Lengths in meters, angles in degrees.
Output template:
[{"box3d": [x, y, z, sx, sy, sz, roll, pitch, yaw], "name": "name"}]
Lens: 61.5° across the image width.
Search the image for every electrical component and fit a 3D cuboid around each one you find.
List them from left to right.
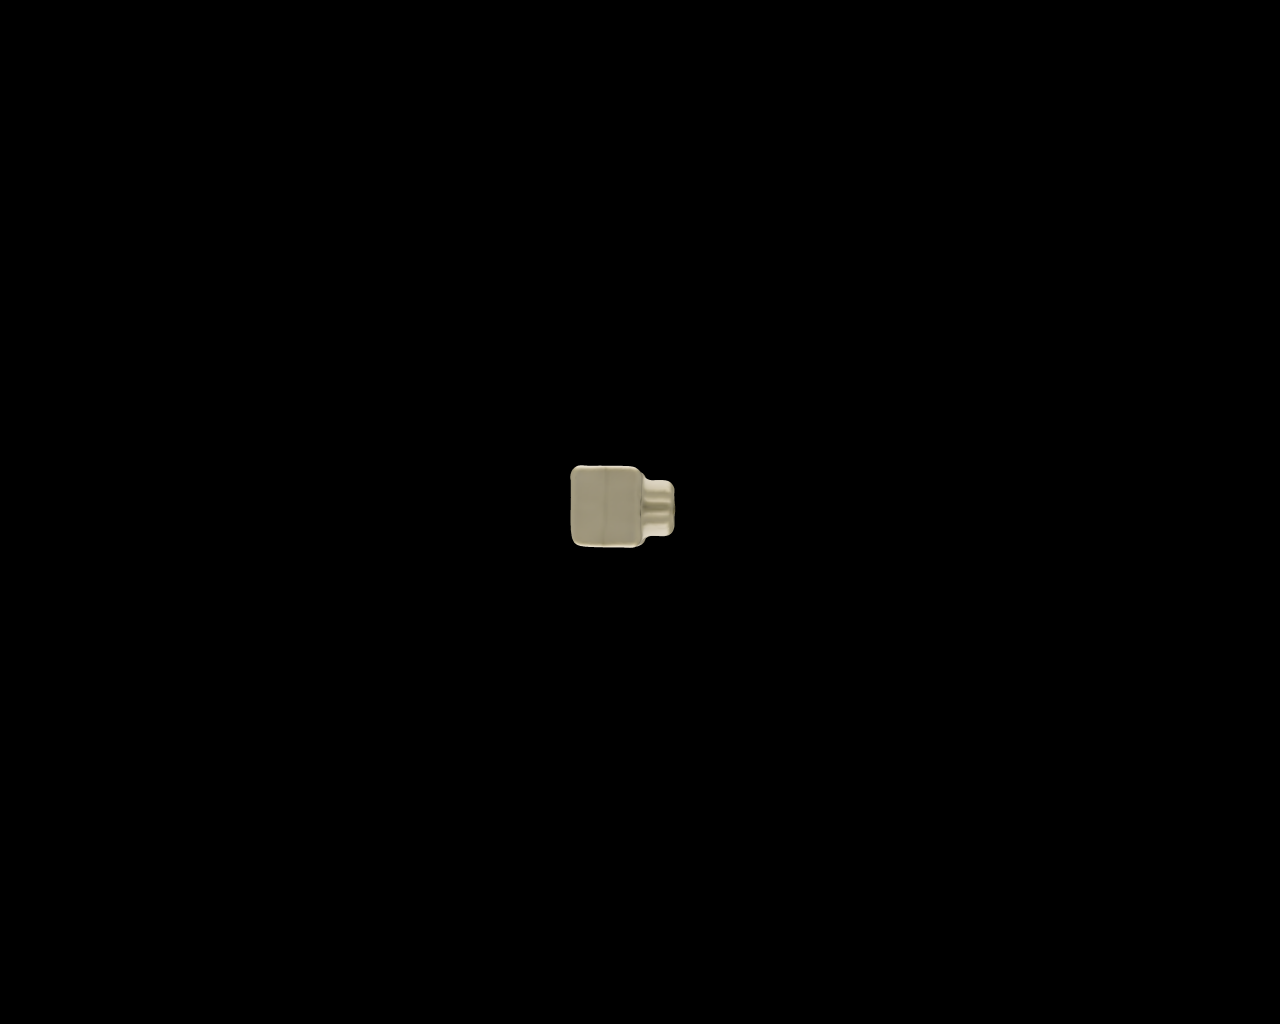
[{"box3d": [0.001, -0.003, 0.650, 0.077, 0.047, 0.065, 0, -2, 4], "name": "electrical component"}]
